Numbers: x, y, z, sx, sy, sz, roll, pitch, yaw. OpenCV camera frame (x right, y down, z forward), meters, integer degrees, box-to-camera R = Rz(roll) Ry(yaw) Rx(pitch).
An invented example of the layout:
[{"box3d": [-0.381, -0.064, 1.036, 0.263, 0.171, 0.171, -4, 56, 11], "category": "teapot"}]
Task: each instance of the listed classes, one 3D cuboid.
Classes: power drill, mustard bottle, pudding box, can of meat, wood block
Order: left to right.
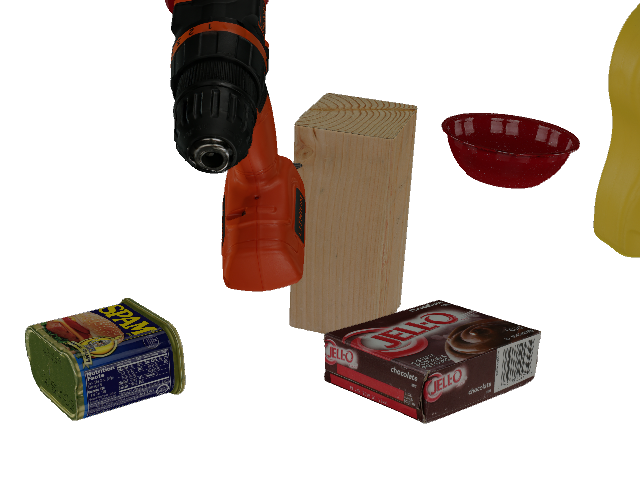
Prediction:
[{"box3d": [-0.162, 0.087, 0.794, 0.083, 0.057, 0.102, -14, 21, -33], "category": "can of meat"}, {"box3d": [-0.046, -0.057, 0.636, 0.057, 0.184, 0.187, -3, -45, 4], "category": "power drill"}, {"box3d": [0.029, -0.020, 0.986, 0.091, 0.206, 0.090, 11, 29, 16], "category": "wood block"}, {"box3d": [0.072, 0.074, 0.686, 0.113, 0.039, 0.090, -10, 19, -41], "category": "pudding box"}, {"box3d": [0.213, -0.087, 0.621, 0.096, 0.192, 0.058, -11, 29, -15], "category": "mustard bottle"}]

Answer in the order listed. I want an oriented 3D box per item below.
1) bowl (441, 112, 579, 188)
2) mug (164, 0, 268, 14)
[{"box3d": [0.219, -0.102, 1.256, 0.162, 0.055, 0.162, 5, 23, -2], "category": "bowl"}, {"box3d": [-0.092, -0.214, 0.796, 0.117, 0.081, 0.093, 1, 39, 5], "category": "mug"}]
